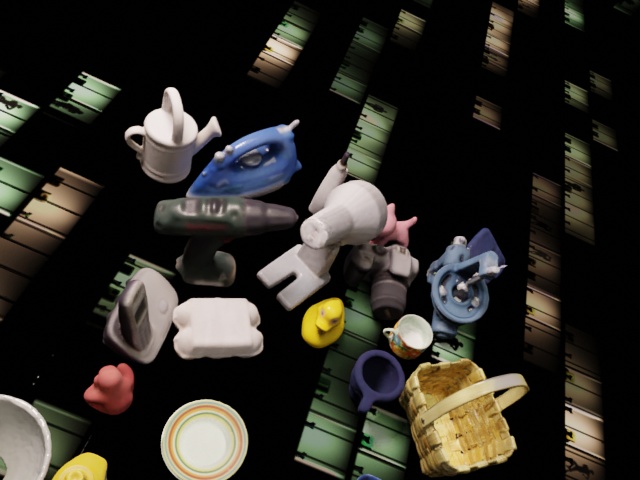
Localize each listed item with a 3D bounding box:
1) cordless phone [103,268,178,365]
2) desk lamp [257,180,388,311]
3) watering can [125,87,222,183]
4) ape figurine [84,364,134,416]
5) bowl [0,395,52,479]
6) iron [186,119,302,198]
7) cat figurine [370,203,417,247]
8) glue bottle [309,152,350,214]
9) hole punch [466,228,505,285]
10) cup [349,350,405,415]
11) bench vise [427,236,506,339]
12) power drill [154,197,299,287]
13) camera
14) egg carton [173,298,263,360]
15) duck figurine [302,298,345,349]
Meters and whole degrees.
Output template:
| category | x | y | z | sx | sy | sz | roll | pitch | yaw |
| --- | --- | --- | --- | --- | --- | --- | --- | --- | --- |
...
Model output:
| category | x | y | z | sx | sy | sz | roll | pitch | yaw |
| --- | --- | --- | --- | --- | --- | --- | --- | --- | --- |
| cordless phone | -0.274 | 0.096 | 0.893 | 0.094 | 0.185 | 0.147 | 19 | 51 | -8 |
| desk lamp | 0.010 | 0.004 | 1.059 | 0.118 | 0.213 | 0.204 | 45 | 52 | 12 |
| watering can | -0.281 | -0.210 | 1.105 | 0.173 | 0.194 | 0.101 | -29 | 70 | -35 |
| ape figurine | -0.311 | 0.216 | 0.852 | 0.078 | 0.092 | 0.076 | -16 | 63 | -31 |
| bowl | -0.442 | 0.295 | 0.753 | 0.168 | 0.074 | 0.167 | 11 | 53 | -15 |
| iron | -0.149 | -0.165 | 1.162 | 0.259 | 0.141 | 0.118 | -27 | 69 | -35 |
| cat figurine | 0.144 | -0.030 | 1.201 | 0.128 | 0.117 | 0.067 | -1 | 57 | -23 |
| glue bottle | 0.029 | -0.122 | 1.184 | 0.037 | 0.173 | 0.078 | 34 | 50 | 4 |
| hole punch | 0.356 | 0.042 | 1.255 | 0.101 | 0.091 | 0.109 | 43 | 52 | 11 |
| cup | 0.083 | 0.259 | 0.983 | 0.091 | 0.095 | 0.118 | 31 | 50 | 2 |
| bench vise | 0.274 | 0.063 | 1.122 | 0.122 | 0.219 | 0.207 | 4 | 55 | -19 |
| power drill | -0.172 | -0.002 | 0.992 | 0.230 | 0.208 | 0.075 | 6 | 54 | -18 |
| camera | 0.125 | 0.078 | 1.126 | 0.143 | 0.100 | 0.137 | 17 | 51 | -11 |
| egg carton | -0.173 | 0.152 | 0.970 | 0.151 | 0.069 | 0.107 | 1 | 56 | -21 |
| duck figurine | 0.016 | 0.139 | 1.047 | 0.077 | 0.086 | 0.105 | 35 | 50 | 4 |
